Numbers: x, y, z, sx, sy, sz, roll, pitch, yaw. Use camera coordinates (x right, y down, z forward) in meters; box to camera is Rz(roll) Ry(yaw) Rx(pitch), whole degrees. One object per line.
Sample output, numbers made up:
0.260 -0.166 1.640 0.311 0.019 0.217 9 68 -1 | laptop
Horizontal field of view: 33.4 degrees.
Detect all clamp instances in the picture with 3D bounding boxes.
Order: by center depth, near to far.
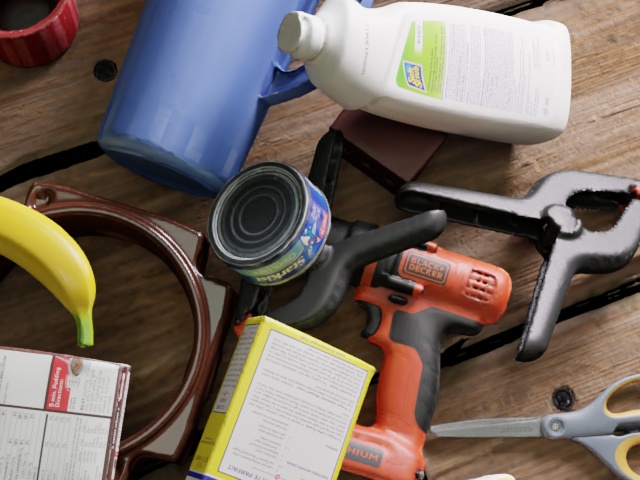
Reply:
-0.005 0.001 0.782 0.171 0.039 0.120 -39 58 -1 | clamp
0.179 0.004 0.804 0.209 0.036 0.165 -13 58 -25 | clamp

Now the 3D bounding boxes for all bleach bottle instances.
0.079 -0.134 0.783 0.250 0.068 0.102 7 81 -37 | bleach bottle

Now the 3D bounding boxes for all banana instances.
-0.230 0.001 0.726 0.198 0.037 0.069 25 75 5 | banana

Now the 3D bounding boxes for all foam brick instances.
0.051 -0.078 0.840 0.078 0.053 0.051 36 78 5 | foam brick

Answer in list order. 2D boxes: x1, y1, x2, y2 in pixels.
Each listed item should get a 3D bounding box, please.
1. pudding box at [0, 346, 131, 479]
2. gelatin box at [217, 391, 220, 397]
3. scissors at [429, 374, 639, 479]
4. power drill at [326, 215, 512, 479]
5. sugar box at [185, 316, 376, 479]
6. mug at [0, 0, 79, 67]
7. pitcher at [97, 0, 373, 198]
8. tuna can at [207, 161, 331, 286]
-0.188 0.119 0.704 0.113 0.039 0.090 7 78 0 | pudding box
-0.066 0.155 0.773 0.030 0.073 0.089 9 77 -2 | gelatin box
0.192 0.160 0.819 0.201 0.016 0.096 -16 80 -7 | scissors
0.034 0.080 0.803 0.184 0.057 0.187 17 79 8 | power drill
-0.035 0.150 0.719 0.093 0.048 0.176 26 77 -18 | sugar box
-0.244 -0.189 0.828 0.117 0.081 0.093 23 78 1 | mug
-0.066 -0.157 0.809 0.144 0.149 0.243 25 80 -26 | pitcher
-0.037 -0.013 0.761 0.086 0.033 0.086 -14 60 24 | tuna can
